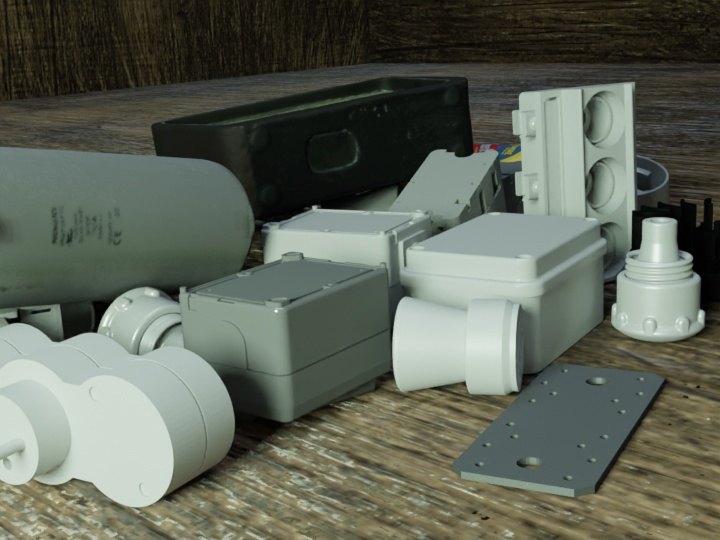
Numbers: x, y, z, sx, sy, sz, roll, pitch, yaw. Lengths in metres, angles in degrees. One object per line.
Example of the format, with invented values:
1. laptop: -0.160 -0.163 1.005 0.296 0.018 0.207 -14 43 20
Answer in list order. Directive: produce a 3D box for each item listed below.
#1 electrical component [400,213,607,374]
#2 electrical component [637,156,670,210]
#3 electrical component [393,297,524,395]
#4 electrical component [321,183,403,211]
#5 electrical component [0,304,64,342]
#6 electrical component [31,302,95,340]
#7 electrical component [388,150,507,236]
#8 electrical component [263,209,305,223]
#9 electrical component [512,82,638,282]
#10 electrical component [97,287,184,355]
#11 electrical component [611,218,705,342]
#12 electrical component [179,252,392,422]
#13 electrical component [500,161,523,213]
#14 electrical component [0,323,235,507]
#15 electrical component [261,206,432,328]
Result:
1. electrical component: 0.079 0.008 0.576 0.078 0.057 0.113 5 16 31
2. electrical component: 0.190 -0.051 0.832 0.099 0.064 0.099 -3 28 1
3. electrical component: 0.046 0.035 0.499 0.055 0.045 0.045 1 14 14
4. electrical component: 0.002 -0.043 0.840 0.065 0.044 0.044 -5 13 12
5. electrical component: -0.182 0.043 0.521 0.081 0.042 0.064 -11 17 -26
6. electrical component: -0.198 0.017 0.588 0.077 0.044 0.079 11 -10 45
7. electrical component: 0.060 -0.034 0.716 0.050 0.055 0.089 4 35 26
8. electrical component: -0.061 -0.036 0.832 0.035 0.035 0.061 -2 16 3
9. electrical component: 0.137 -0.056 0.689 0.079 0.121 0.063 -11 13 -30
10. electrical component: -0.094 0.037 0.521 0.048 0.048 0.062 -15 23 -41
11. electrical component: 0.157 0.004 0.564 0.048 0.062 0.048 -2 14 1
12. electrical component: -0.028 0.030 0.500 0.062 0.061 0.096 7 17 36
13. electrical component: 0.098 -0.048 0.803 0.050 0.055 0.089 4 16 27
14. electrical component: -0.125 0.059 0.420 0.138 0.052 0.074 5 16 31
15. electrical component: 0.000 0.000 0.617 0.096 0.061 0.062 4 16 28
